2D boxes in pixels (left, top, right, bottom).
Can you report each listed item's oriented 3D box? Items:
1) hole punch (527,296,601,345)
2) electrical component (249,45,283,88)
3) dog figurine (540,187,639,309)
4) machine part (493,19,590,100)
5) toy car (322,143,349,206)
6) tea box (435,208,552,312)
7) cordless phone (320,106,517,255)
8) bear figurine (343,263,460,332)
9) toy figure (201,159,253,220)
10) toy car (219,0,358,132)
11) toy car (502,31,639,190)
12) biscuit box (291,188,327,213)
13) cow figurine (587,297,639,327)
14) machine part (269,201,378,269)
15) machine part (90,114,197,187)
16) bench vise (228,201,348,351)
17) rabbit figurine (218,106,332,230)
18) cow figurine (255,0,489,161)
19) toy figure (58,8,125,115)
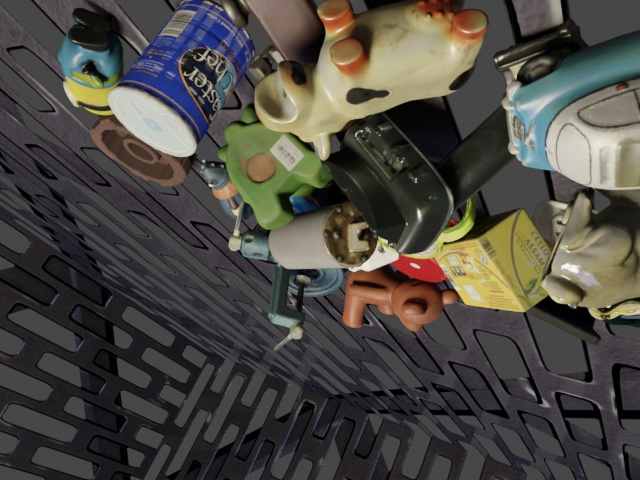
[{"bbox_3d":[0.321,0.065,0.709,0.142,0.092,0.116,23,-172,3],"label":"hole punch"},{"bbox_3d":[-0.037,-0.174,0.607,0.078,0.045,0.102,-9,140,42],"label":"electrical component"},{"bbox_3d":[0.316,0.021,0.487,0.191,0.172,0.121,23,159,20],"label":"dog figurine"},{"bbox_3d":[0.213,-0.120,0.461,0.138,0.039,0.084,40,146,-26],"label":"machine part"},{"bbox_3d":[0.042,-0.067,0.711,0.056,0.073,0.201,2,161,-10],"label":"toy car"},{"bbox_3d":[0.208,0.026,0.651,0.098,0.068,0.169,56,172,-2],"label":"tea box"},{"bbox_3d":[0.107,-0.090,0.537,0.088,0.184,0.147,26,-153,-57],"label":"cordless phone"},{"bbox_3d":[0.132,0.106,0.902,0.196,0.120,0.131,28,129,50],"label":"bear figurine"},{"bbox_3d":[-0.154,-0.088,0.907,0.064,0.058,0.154,40,168,26],"label":"toy figure"},{"bbox_3d":[-0.012,-0.187,0.517,0.089,0.053,0.202,-28,135,16],"label":"toy car"},{"bbox_3d":[0.221,-0.087,0.383,0.162,0.103,0.109,-11,133,13],"label":"toy car"},{"bbox_3d":[-0.015,-0.043,0.838,0.202,0.059,0.063,36,169,-20],"label":"biscuit box"},{"bbox_3d":[0.382,0.060,0.571,0.167,0.068,0.098,-6,-176,39],"label":"cow figurine"},{"bbox_3d":[-0.001,-0.002,0.684,0.079,0.079,0.243,35,163,-20],"label":"machine part"},{"bbox_3d":[-0.295,-0.161,0.910,0.179,0.056,0.179,22,157,9],"label":"machine part"},{"bbox_3d":[-0.054,0.055,0.907,0.223,0.241,0.128,18,135,-16],"label":"bench vise"},{"bbox_3d":[-0.061,-0.093,0.710,0.159,0.121,0.170,37,-172,10],"label":"rabbit figurine"},{"bbox_3d":[0.037,-0.141,0.462,0.195,0.085,0.127,-16,155,4],"label":"cow figurine"},{"bbox_3d":[-0.306,-0.231,0.734,0.089,0.082,0.180,34,154,-12],"label":"toy figure"}]
